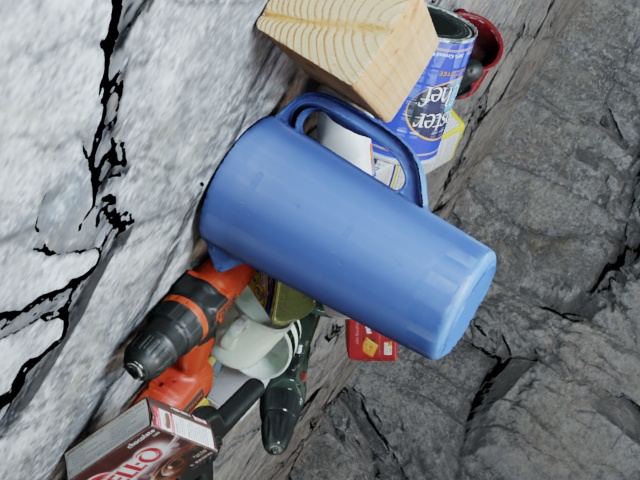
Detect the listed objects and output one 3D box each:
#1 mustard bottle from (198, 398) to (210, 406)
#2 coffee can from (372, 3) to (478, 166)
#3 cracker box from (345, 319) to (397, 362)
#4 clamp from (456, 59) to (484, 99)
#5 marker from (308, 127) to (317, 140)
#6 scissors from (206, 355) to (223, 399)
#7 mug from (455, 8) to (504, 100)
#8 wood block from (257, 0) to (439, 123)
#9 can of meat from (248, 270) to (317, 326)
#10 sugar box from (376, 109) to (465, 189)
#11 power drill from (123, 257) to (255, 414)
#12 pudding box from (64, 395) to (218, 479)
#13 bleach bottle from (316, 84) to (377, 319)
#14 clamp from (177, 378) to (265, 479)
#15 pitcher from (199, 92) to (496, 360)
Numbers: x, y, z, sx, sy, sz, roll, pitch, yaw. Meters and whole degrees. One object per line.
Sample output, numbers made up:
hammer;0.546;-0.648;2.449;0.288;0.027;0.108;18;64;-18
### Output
mustard bottle;-0.188;0.250;1.224;0.191;0.058;0.096;-50;163;-38
coffee can;0.090;-0.160;1.085;0.102;0.103;0.140;-42;153;-56
cracker box;0.069;0.047;1.450;0.213;0.072;0.164;-81;170;-71
clamp;0.113;-0.159;1.234;0.171;0.039;0.120;-29;173;-8
marker;0.026;-0.142;1.135;0.121;0.020;0.020;-52;169;-27
scissors;-0.141;0.169;1.294;0.202;0.016;0.096;-63;163;22
mug;0.183;-0.248;1.403;0.082;0.093;0.117;114;-24;-63
wood block;0.030;-0.167;0.871;0.090;0.091;0.206;-58;170;5
can of meat;-0.041;0.022;1.063;0.057;0.084;0.102;-15;136;-26
sugar box;0.099;-0.102;1.381;0.176;0.048;0.093;-27;159;-19
power drill;-0.138;0.113;1.035;0.184;0.057;0.188;-47;166;-45
pudding box;-0.167;0.198;0.992;0.114;0.039;0.089;-37;139;18
bleach bottle;0.028;-0.055;1.040;0.102;0.068;0.251;-77;164;-63
clamp;-0.134;0.240;1.204;0.164;0.036;0.209;-67;163;6
pitcher;0.031;-0.008;0.930;0.144;0.243;0.149;-48;160;-37
